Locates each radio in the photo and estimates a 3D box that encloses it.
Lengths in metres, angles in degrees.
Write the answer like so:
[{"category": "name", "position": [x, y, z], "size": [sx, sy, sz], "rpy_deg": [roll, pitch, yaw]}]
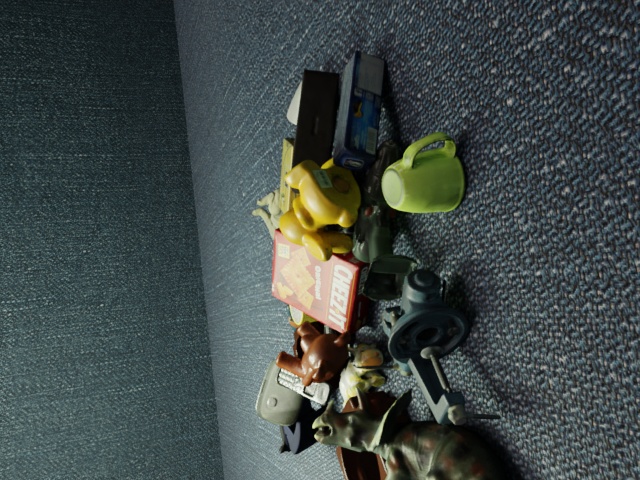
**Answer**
[{"category": "radio", "position": [-0.009, -0.204, 1.066], "size": [0.131, 0.073, 0.229], "rpy_deg": [76, -157, -85]}]

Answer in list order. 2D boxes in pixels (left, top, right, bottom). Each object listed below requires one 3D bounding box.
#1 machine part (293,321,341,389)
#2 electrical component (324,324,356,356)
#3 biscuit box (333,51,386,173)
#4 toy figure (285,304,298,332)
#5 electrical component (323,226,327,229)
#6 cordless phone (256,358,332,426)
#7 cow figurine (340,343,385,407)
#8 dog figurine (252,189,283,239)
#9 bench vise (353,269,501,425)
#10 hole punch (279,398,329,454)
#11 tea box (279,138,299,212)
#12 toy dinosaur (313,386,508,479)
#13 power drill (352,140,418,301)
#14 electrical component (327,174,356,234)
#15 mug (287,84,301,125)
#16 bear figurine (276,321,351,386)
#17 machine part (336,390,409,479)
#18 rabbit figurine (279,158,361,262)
[{"category": "machine part", "position": [-0.003, 0.275, 1.266], "size": [0.180, 0.056, 0.179], "rpy_deg": [31, 126, 55]}, {"category": "electrical component", "position": [0.042, 0.209, 1.173], "size": [0.075, 0.048, 0.119], "rpy_deg": [174, 92, -69]}, {"category": "biscuit box", "position": [0.067, -0.219, 0.919], "size": [0.063, 0.059, 0.202], "rpy_deg": [140, 141, -64]}, {"category": "toy figure", "position": [-0.052, 0.192, 1.336], "size": [0.064, 0.058, 0.154], "rpy_deg": [53, 169, 26]}, {"category": "electrical component", "position": [-0.015, -0.047, 1.066], "size": [0.102, 0.078, 0.045], "rpy_deg": [-76, -36, -59]}, {"category": "cordless phone", "position": [-0.051, 0.360, 1.221], "size": [0.184, 0.088, 0.146], "rpy_deg": [11, 81, 45]}, {"category": "cow figurine", "position": [0.081, 0.253, 1.062], "size": [0.098, 0.068, 0.167], "rpy_deg": [-109, 26, -48]}, {"category": "dog figurine", "position": [-0.075, -0.027, 1.375], "size": [0.190, 0.121, 0.172], "rpy_deg": [64, 157, 13]}, {"category": "bench vise", "position": [0.153, 0.172, 0.786], "size": [0.241, 0.129, 0.223], "rpy_deg": [-108, 26, -48]}, {"category": "hole punch", "position": [-0.032, 0.456, 1.316], "size": [0.092, 0.142, 0.115], "rpy_deg": [-1, 103, 45]}, {"category": "tea box", "position": [-0.035, -0.142, 1.221], "size": [0.068, 0.098, 0.169], "rpy_deg": [-131, 40, -57]}, {"category": "toy dinosaur", "position": [0.173, 0.322, 0.760], "size": [0.405, 0.131, 0.192], "rpy_deg": [1, 74, 45]}, {"category": "power drill", "position": [0.101, -0.020, 0.885], "size": [0.231, 0.086, 0.207], "rpy_deg": [102, 164, -44]}, {"category": "electrical component", "position": [0.044, -0.068, 1.046], "size": [0.134, 0.058, 0.114], "rpy_deg": [-28, -60, -85]}, {"category": "mug", "position": [-0.018, -0.312, 1.183], "size": [0.110, 0.081, 0.107], "rpy_deg": [-81, 12, -55]}, {"category": "bear figurine", "position": [-0.013, 0.218, 1.050], "size": [0.132, 0.120, 0.195], "rpy_deg": [32, 163, 13]}, {"category": "machine part", "position": [0.109, 0.400, 0.995], "size": [0.200, 0.087, 0.202], "rpy_deg": [105, 149, -42]}, {"category": "rabbit figurine", "position": [-0.003, -0.043, 0.945], "size": [0.173, 0.122, 0.162], "rpy_deg": [-39, 80, 42]}]
